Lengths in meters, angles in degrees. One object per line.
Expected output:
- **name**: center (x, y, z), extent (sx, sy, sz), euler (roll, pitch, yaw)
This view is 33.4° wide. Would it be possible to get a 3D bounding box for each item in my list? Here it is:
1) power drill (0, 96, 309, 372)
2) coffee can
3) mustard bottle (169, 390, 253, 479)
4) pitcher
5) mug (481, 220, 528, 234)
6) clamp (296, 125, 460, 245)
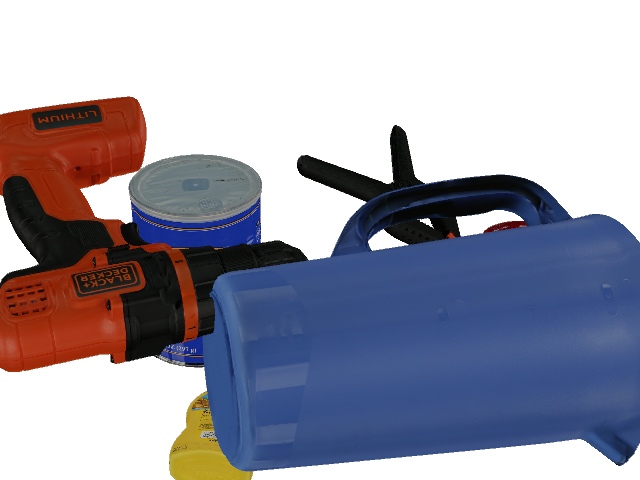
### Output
- **power drill**: center (-0.117, -0.011, 0.632), extent (0.184, 0.057, 0.188), euler (-10, 43, -21)
- **coffee can**: center (-0.098, 0.015, 0.858), extent (0.103, 0.140, 0.103), euler (1, 30, -1)
- **mustard bottle**: center (-0.118, 0.225, 1.295), extent (0.096, 0.058, 0.191), euler (4, 23, 4)
- **pitcher**: center (0.058, 0.051, 0.611), extent (0.242, 0.145, 0.149), euler (-5, 18, -15)
- **mug**: center (0.209, 0.031, 1.128), extent (0.093, 0.081, 0.117), euler (-5, 30, -8)
- **clamp**: center (0.081, -0.052, 1.251), extent (0.164, 0.036, 0.210), euler (-16, 52, -29)
